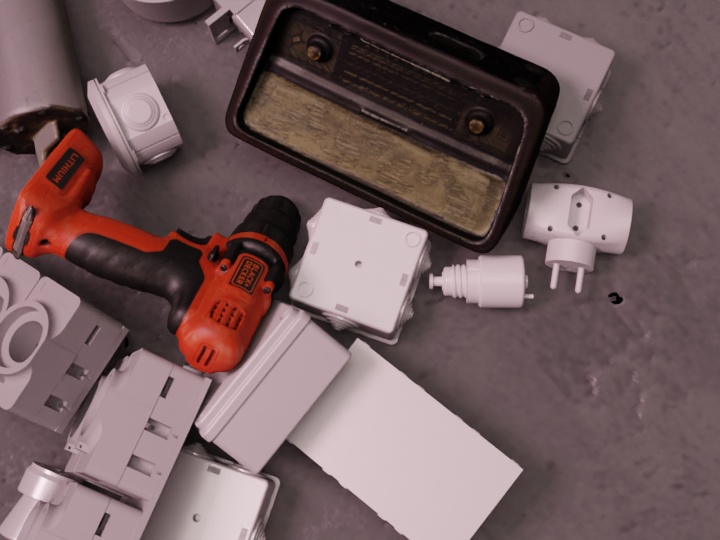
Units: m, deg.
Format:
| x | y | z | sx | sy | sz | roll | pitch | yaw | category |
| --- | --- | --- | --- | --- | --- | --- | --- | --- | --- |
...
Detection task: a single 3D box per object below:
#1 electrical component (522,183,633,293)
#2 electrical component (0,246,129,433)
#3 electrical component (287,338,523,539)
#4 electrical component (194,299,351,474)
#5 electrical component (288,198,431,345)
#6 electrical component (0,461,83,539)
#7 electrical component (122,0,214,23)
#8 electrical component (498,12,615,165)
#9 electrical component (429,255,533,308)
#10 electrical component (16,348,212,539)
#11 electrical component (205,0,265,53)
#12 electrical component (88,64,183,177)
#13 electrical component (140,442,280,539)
| x | y | z | sx | sy | sz | roll | pitch | yaw | category |
| --- | --- | --- | --- | --- | --- | --- | --- | --- | --- |
| 0.163 | -0.022 | 0.821 | 0.077 | 0.043 | 0.079 | 10 | 79 | 5 | electrical component |
| -0.256 | 0.041 | 0.787 | 0.150 | 0.062 | 0.089 | 26 | 80 | 36 | electrical component |
| 0.030 | 0.134 | 0.787 | 0.150 | 0.061 | 0.089 | 38 | 83 | 9 | electrical component |
| -0.069 | 0.080 | 0.775 | 0.056 | 0.109 | 0.108 | 41 | 83 | -13 | electrical component |
| 0.000 | 0.000 | 0.822 | 0.100 | 0.048 | 0.099 | 19 | 80 | 6 | electrical component |
| -0.236 | 0.176 | 0.800 | 0.045 | 0.045 | 0.055 | 22 | 80 | 7 | electrical component |
| -0.157 | -0.254 | 0.874 | 0.108 | 0.060 | 0.108 | -1 | 79 | 3 | electrical component |
| 0.143 | -0.144 | 0.844 | 0.100 | 0.048 | 0.099 | 25 | 82 | 8 | electrical component |
| 0.092 | 0.009 | 0.820 | 0.078 | 0.040 | 0.040 | 0 | 79 | 3 | electrical component |
| -0.180 | 0.151 | 0.741 | 0.060 | 0.105 | 0.186 | 28 | 71 | -16 | electrical component |
| -0.082 | -0.207 | 0.871 | 0.081 | 0.042 | 0.063 | -40 | 83 | -5 | electrical component |
| -0.175 | -0.118 | 0.839 | 0.051 | 0.080 | 0.080 | -26 | 79 | -8 | electrical component |
| -0.116 | 0.182 | 0.791 | 0.100 | 0.048 | 0.099 | 18 | 80 | 6 | electrical component |
